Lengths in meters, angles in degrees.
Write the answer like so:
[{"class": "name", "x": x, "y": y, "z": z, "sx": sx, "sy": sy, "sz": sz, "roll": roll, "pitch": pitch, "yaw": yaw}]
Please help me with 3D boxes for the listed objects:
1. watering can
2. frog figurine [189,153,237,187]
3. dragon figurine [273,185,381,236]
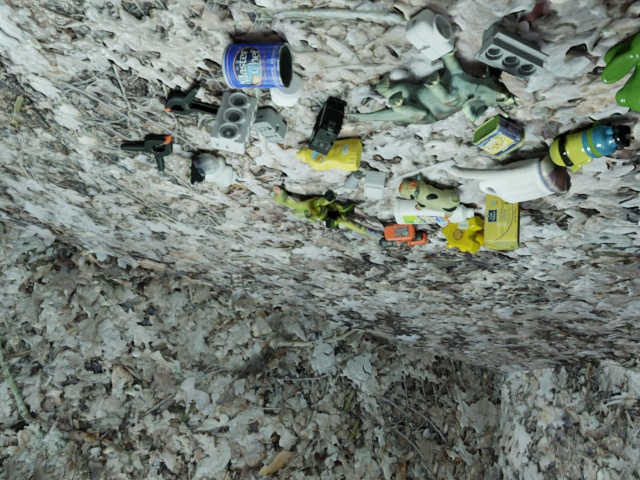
[{"class": "watering can", "x": 0.524, "y": -0.166, "z": 1.382, "sx": 0.346, "sy": 0.105, "sz": 0.222, "roll": 11, "pitch": 163, "yaw": -41}, {"class": "frog figurine", "x": -0.351, "y": -0.234, "z": 1.728, "sx": 0.161, "sy": 0.124, "sz": 0.135, "roll": -15, "pitch": 165, "yaw": -38}, {"class": "dragon figurine", "x": 0.006, "y": -0.094, "z": 1.875, "sx": 0.407, "sy": 0.123, "sz": 0.243, "roll": 28, "pitch": 169, "yaw": -27}]
